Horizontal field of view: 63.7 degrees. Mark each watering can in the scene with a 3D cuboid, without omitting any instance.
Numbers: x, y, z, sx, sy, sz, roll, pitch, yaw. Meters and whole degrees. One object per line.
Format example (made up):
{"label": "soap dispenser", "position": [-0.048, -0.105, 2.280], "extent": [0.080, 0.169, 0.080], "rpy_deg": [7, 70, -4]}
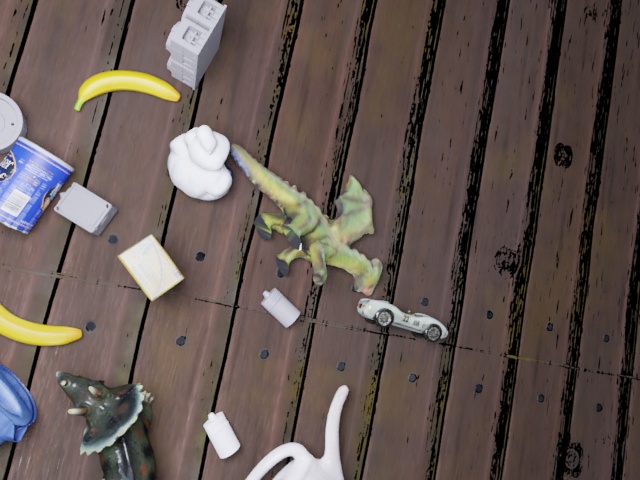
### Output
{"label": "watering can", "position": [-0.009, 0.474, 0.994], "extent": [0.351, 0.103, 0.223], "rpy_deg": [-44, 98, -15]}

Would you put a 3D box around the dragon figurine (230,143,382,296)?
{"label": "dragon figurine", "position": [0.003, -0.054, 1.068], "extent": [0.246, 0.121, 0.409], "rpy_deg": [-30, 95, -33]}

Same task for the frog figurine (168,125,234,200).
{"label": "frog figurine", "position": [-0.220, -0.142, 0.965], "extent": [0.123, 0.159, 0.137], "rpy_deg": [-36, 97, -13]}
